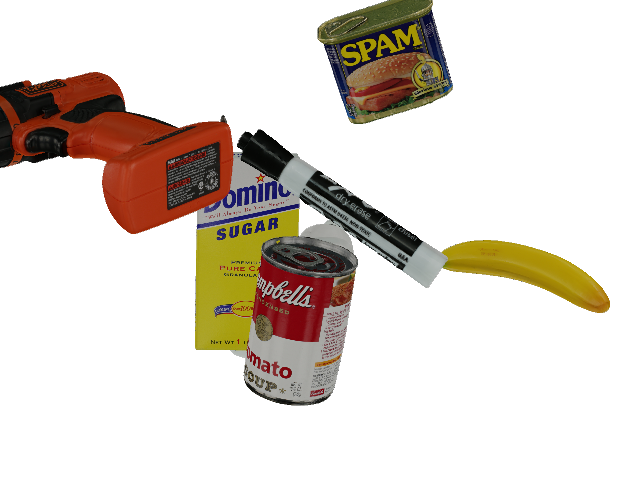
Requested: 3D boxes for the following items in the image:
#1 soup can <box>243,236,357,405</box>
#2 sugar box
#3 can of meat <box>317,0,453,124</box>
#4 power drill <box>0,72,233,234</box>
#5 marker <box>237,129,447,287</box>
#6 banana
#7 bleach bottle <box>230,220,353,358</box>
[{"bbox_3d":[-0.015,0.056,0.752,0.068,0.102,0.068,9,20,-3],"label":"soup can"},{"bbox_3d":[-0.066,0.010,0.961,0.093,0.176,0.048,0,14,-6],"label":"sugar box"},{"bbox_3d":[0.058,-0.157,0.926,0.102,0.084,0.057,-16,28,9],"label":"can of meat"},{"bbox_3d":[-0.168,-0.063,0.726,0.188,0.057,0.184,22,34,34],"label":"power drill"},{"bbox_3d":[0.009,-0.018,0.537,0.121,0.020,0.020,35,4,7],"label":"marker"},{"bbox_3d":[0.205,0.033,1.097,0.198,0.037,0.069,11,47,26],"label":"banana"},{"bbox_3d":[-0.026,0.047,1.283,0.103,0.068,0.250,5,32,16],"label":"bleach bottle"}]
